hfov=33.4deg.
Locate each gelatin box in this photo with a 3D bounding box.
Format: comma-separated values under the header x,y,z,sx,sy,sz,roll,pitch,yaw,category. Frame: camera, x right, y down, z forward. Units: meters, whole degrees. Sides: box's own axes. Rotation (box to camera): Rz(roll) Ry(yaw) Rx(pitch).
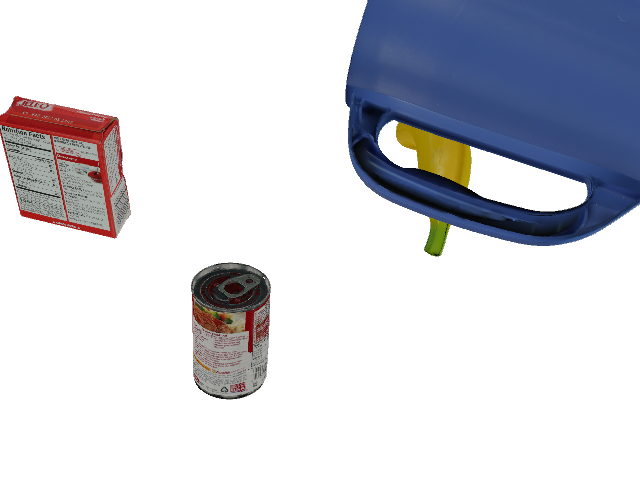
x,y,z,sx,sy,sz,roll,pitch,yaw,category
-0.169,-0.049,0.712,0.073,0.089,0.030,12,45,11,gelatin box

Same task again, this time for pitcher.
x,y,z,sx,sy,sz,roll,pitch,yaw,category
0.138,-0.080,0.549,0.243,0.149,0.144,23,36,7,pitcher

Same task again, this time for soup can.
x,y,z,sx,sy,sz,roll,pitch,yaw,category
-0.079,0.080,0.934,0.068,0.102,0.068,3,35,-2,soup can

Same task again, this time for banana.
x,y,z,sx,sy,sz,roll,pitch,yaw,category
0.080,-0.066,0.783,0.037,0.070,0.198,26,25,-13,banana
